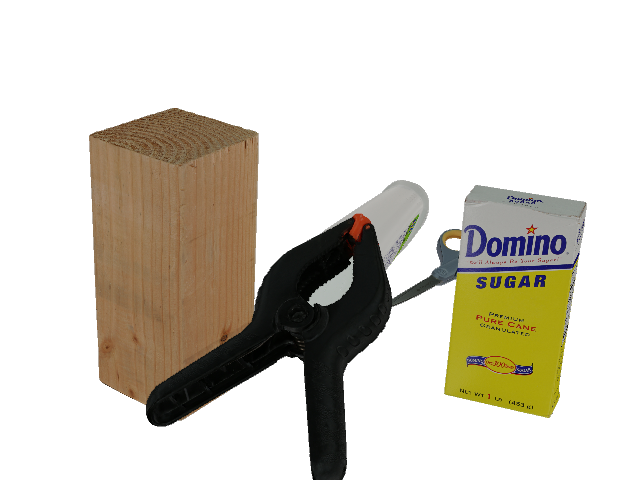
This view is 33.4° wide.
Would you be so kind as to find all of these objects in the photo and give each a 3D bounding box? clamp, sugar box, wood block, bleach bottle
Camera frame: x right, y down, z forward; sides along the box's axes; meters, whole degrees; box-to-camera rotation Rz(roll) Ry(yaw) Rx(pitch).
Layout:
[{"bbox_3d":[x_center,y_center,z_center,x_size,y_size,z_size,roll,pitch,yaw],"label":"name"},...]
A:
[{"bbox_3d":[-0.004,0.060,0.596,0.120,0.171,0.039,28,-25,24],"label":"clamp"},{"bbox_3d":[0.156,0.050,0.867,0.093,0.176,0.048,10,23,19],"label":"sugar box"},{"bbox_3d":[-0.109,0.017,0.805,0.090,0.206,0.090,20,29,31],"label":"wood block"},{"bbox_3d":[0.052,0.002,1.069,0.068,0.103,0.250,34,28,9],"label":"bleach bottle"}]

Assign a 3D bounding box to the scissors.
[{"bbox_3d":[0.130,0.028,1.211,0.201,0.016,0.096,-11,41,-33],"label":"scissors"}]
